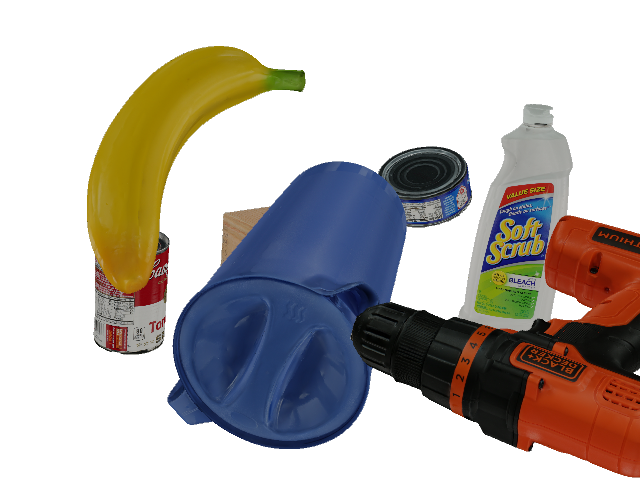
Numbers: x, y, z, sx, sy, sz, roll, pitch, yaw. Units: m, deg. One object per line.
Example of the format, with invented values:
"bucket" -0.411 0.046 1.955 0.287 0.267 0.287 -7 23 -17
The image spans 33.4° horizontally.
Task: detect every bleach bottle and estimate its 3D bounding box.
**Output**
"bleach bottle" 0.212 -0.021 1.149 0.103 0.251 0.068 9 18 16

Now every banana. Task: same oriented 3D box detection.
"banana" -0.075 -0.052 0.549 0.070 0.037 0.197 18 45 15

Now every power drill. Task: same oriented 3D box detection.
"power drill" 0.135 0.051 0.633 0.185 0.057 0.187 21 36 27

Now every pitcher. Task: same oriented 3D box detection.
"pitcher" -0.015 0.038 0.794 0.149 0.145 0.242 9 27 11

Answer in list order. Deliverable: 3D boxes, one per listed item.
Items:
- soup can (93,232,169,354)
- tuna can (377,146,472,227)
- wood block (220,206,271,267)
"soup can" -0.176 0.046 0.988 0.068 0.102 0.068 5 21 -2
"tuna can" 0.096 -0.051 0.987 0.086 0.034 0.086 -9 36 7
"wood block" -0.020 0.032 1.210 0.090 0.090 0.206 -9 22 -37
